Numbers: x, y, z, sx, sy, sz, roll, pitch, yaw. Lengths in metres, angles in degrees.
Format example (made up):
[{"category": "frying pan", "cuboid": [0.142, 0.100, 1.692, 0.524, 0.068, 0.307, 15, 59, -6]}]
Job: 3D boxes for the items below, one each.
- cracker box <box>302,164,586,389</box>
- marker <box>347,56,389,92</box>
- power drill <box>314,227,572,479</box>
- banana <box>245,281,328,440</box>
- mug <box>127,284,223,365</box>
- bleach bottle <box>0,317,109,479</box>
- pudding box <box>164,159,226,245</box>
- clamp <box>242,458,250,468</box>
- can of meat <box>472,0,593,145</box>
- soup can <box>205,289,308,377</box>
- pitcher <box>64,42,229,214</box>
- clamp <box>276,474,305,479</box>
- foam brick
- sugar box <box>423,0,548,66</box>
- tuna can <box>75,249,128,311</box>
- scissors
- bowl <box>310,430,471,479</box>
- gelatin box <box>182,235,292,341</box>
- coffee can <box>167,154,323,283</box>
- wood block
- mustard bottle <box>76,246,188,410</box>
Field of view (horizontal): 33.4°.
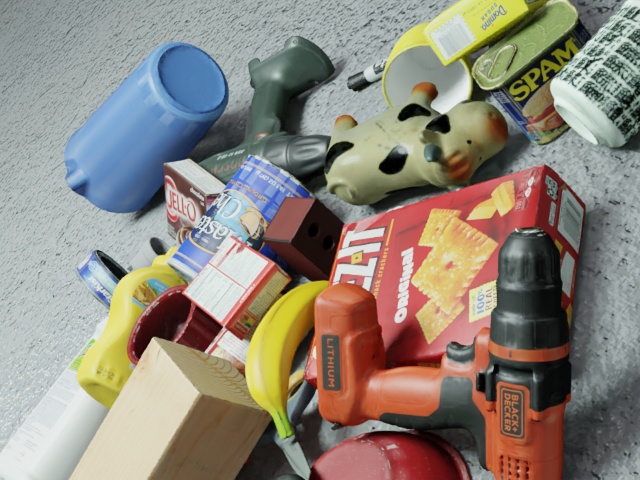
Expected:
[{"category": "cracker box", "cuboid": [0.098, 0.042, 0.862, 0.214, 0.072, 0.164, -16, 45, 40]}, {"category": "marker", "cuboid": [0.079, -0.197, 1.195, 0.121, 0.020, 0.020, -24, 39, 33]}, {"category": "power drill", "cuboid": [0.084, 0.076, 0.742, 0.188, 0.057, 0.184, 7, 102, 39]}, {"category": "banana", "cuboid": [-0.021, 0.083, 0.917, 0.037, 0.069, 0.197, -17, 26, 30]}, {"category": "mug", "cuboid": [-0.136, 0.114, 1.056, 0.093, 0.081, 0.117, 2, 56, 51]}, {"category": "bleach bottle", "cuboid": [-0.246, 0.163, 1.156, 0.103, 0.068, 0.250, 9, 60, 51]}, {"category": "pudding box", "cuboid": [-0.136, -0.031, 1.199, 0.039, 0.090, 0.114, -16, 30, -30]}, {"category": "clamp", "cuboid": [-0.137, 0.199, 0.999, 0.172, 0.039, 0.120, -23, 58, 30]}, {"category": "can of meat", "cuboid": [0.199, -0.145, 0.933, 0.102, 0.083, 0.057, -39, 33, 14]}, {"category": "soup can", "cuboid": [-0.058, 0.095, 0.997, 0.102, 0.068, 0.069, -53, 32, -9]}, {"category": "pitcher", "cuboid": [-0.206, -0.144, 1.327, 0.243, 0.144, 0.149, -35, 41, 48]}, {"category": "clamp", "cuboid": [-0.065, 0.255, 0.818, 0.210, 0.036, 0.164, -9, 72, 59]}, {"category": "foam brick", "cuboid": [-0.007, 0.001, 1.029, 0.051, 0.078, 0.053, 6, 62, 52]}, {"category": "sugar box", "cuboid": [0.166, -0.213, 1.005, 0.093, 0.048, 0.176, -31, 0, 27]}, {"category": "tuna can", "cuboid": [-0.245, 0.051, 1.252, 0.034, 0.086, 0.086, -45, 32, 1]}, {"category": "scissors", "cuboid": [-0.017, 0.149, 0.891, 0.096, 0.016, 0.202, -48, 15, -17]}, {"category": "bowl", "cuboid": [0.031, 0.200, 0.789, 0.162, 0.055, 0.162, -31, 35, 25]}, {"category": "gelatin box", "cuboid": [-0.077, 0.043, 0.982, 0.073, 0.030, 0.089, -51, 37, -7]}, {"category": "coffee can", "cuboid": [-0.073, -0.002, 1.086, 0.140, 0.102, 0.103, -54, 32, -9]}, {"category": "wood block", "cuboid": [-0.141, 0.200, 0.908, 0.091, 0.090, 0.206, 40, 102, 47]}, {"category": "mustard bottle", "cuboid": [-0.181, 0.087, 1.125, 0.058, 0.096, 0.191, -17, 43, 42]}]
